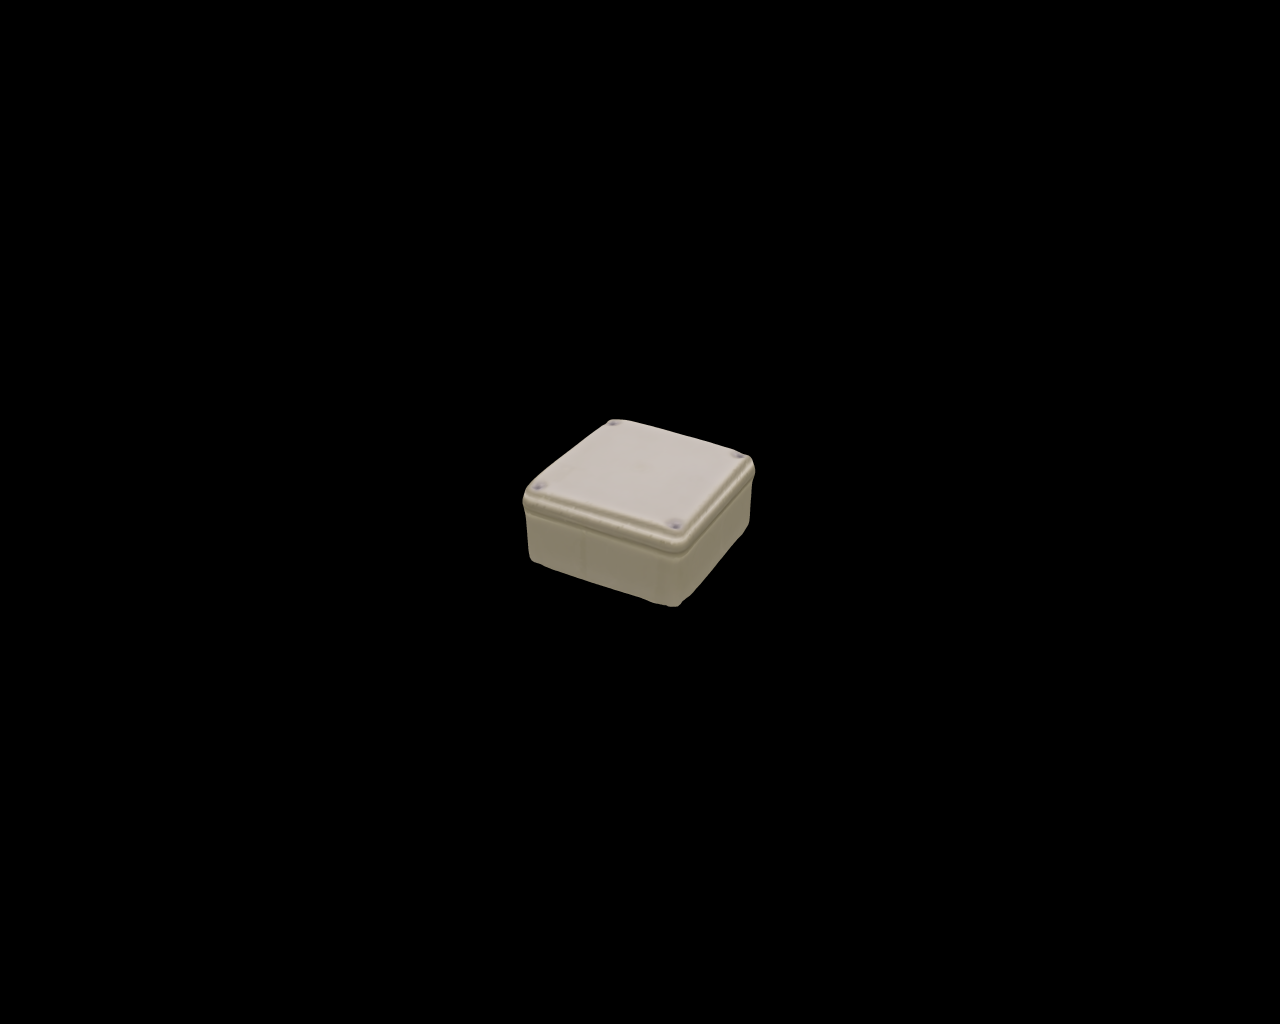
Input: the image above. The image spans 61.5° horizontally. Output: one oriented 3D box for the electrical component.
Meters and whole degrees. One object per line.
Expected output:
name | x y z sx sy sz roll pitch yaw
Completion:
electrical component | 0.001 -0.003 0.650 0.109 0.056 0.109 17 36 24
